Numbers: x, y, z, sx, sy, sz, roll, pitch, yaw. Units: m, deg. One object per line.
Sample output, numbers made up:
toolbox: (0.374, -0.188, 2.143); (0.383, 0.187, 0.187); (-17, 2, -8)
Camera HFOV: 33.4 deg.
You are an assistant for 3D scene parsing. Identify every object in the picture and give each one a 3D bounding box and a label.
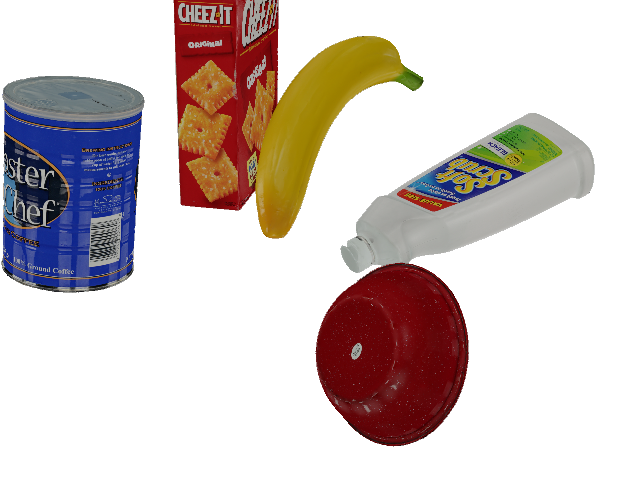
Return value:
banana: (0.006, -0.084, 0.712); (0.197, 0.069, 0.037); (-48, 11, -35)
bowl: (0.048, 0.096, 0.925); (0.162, 0.162, 0.055); (0, -8, 44)
coffee can: (-0.190, -0.045, 0.815); (0.103, 0.140, 0.103); (6, 22, -3)
cracker box: (-0.089, -0.157, 1.081); (0.072, 0.214, 0.164); (6, 22, 10)
bleach bottle: (0.135, -0.034, 1.026); (0.250, 0.068, 0.103); (-28, 46, -18)
